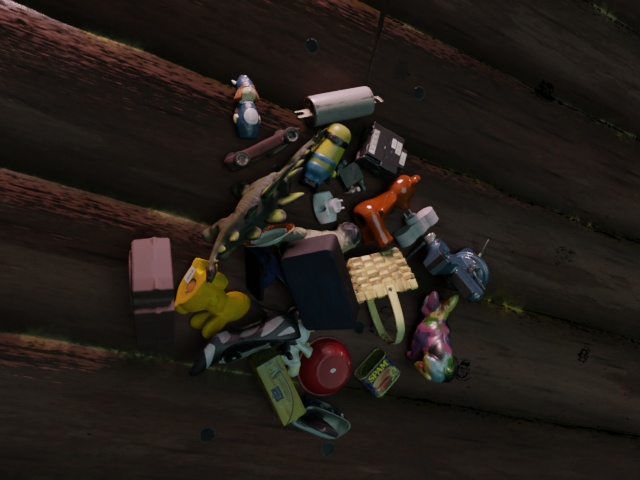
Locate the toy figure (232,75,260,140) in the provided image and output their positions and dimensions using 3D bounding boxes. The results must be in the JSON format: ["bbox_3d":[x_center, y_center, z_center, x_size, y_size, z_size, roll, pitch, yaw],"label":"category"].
[{"bbox_3d":[-0.173,-0.317,1.279,0.064,0.058,0.154,-7,95,-61],"label":"toy figure"}]

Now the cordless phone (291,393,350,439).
[{"bbox_3d":[0.022,0.461,1.334,0.146,0.184,0.088,31,77,-21],"label":"cordless phone"}]

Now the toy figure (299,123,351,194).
[{"bbox_3d":[0.017,-0.206,1.345,0.082,0.089,0.180,36,77,-29],"label":"toy figure"}]

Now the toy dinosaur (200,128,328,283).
[{"bbox_3d":[-0.126,-0.091,1.232,0.105,0.199,0.471,46,55,-26],"label":"toy dinosaur"}]

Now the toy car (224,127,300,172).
[{"bbox_3d":[-0.135,-0.216,1.282,0.202,0.089,0.053,-29,103,-20],"label":"toy car"}]

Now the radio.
[{"bbox_3d":[0.001,0.105,1.251,0.131,0.073,0.229,-8,119,18],"label":"radio"}]

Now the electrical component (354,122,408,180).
[{"bbox_3d":[0.166,-0.226,1.408,0.134,0.058,0.115,28,69,-23],"label":"electrical component"}]

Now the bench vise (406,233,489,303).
[{"bbox_3d":[0.384,0.063,1.488,0.224,0.128,0.240,43,33,19],"label":"bench vise"}]

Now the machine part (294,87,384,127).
[{"bbox_3d":[0.049,-0.338,1.358,0.243,0.079,0.079,-17,100,-21],"label":"machine part"}]

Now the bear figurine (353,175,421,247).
[{"bbox_3d":[0.185,-0.084,1.410,0.196,0.120,0.131,-32,108,-23],"label":"bear figurine"}]

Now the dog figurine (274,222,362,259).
[{"bbox_3d":[-0.002,0.000,1.363,0.172,0.121,0.190,34,39,13],"label":"dog figurine"}]

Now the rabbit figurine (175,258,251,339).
[{"bbox_3d":[-0.240,0.147,1.250,0.173,0.122,0.162,29,85,-40],"label":"rabbit figurine"}]

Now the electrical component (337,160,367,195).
[{"bbox_3d":[0.078,-0.163,1.396,0.078,0.045,0.102,-26,102,-18],"label":"electrical component"}]

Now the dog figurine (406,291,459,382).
[{"bbox_3d":[0.322,0.250,1.457,0.108,0.192,0.219,8,105,-17],"label":"dog figurine"}]

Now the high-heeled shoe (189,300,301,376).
[{"bbox_3d":[-0.165,0.248,1.217,0.145,0.086,0.249,40,73,10],"label":"high-heeled shoe"}]

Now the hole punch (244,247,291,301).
[{"bbox_3d":[-0.124,0.072,1.284,0.092,0.142,0.115,-9,110,-20],"label":"hole punch"}]

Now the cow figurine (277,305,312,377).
[{"bbox_3d":[-0.065,0.254,1.348,0.098,0.068,0.167,27,80,-16],"label":"cow figurine"}]

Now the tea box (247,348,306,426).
[{"bbox_3d":[-0.108,0.355,1.321,0.068,0.098,0.169,-27,104,-19],"label":"tea box"}]

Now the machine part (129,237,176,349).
[{"bbox_3d":[-0.353,0.110,1.132,0.087,0.200,0.202,-4,50,-18],"label":"machine part"}]

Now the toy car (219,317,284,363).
[{"bbox_3d":[-0.162,0.236,1.295,0.202,0.056,0.073,-19,80,-4],"label":"toy car"}]
